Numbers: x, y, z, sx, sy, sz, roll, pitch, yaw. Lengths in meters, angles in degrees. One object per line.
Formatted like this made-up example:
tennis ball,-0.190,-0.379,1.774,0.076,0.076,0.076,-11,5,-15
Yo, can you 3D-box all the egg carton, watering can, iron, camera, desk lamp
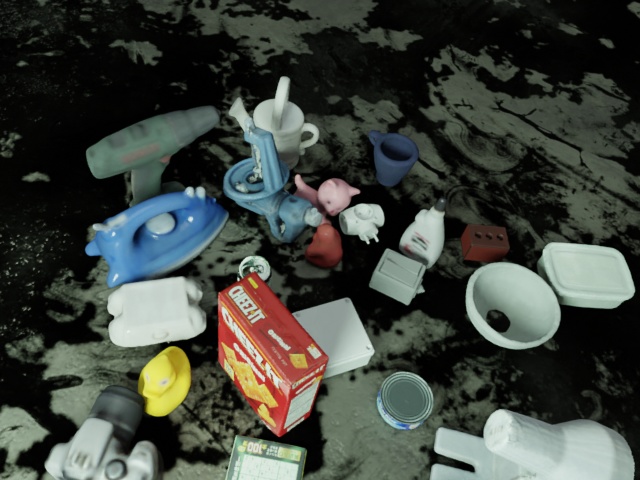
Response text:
egg carton,-0.261,0.117,0.921,0.150,0.069,0.107,-8,56,-15
watering can,-0.089,-0.232,1.126,0.173,0.194,0.101,-5,55,-13
iron,-0.267,-0.031,0.983,0.259,0.141,0.118,-31,64,-27
camera,-0.279,0.274,0.784,0.143,0.101,0.137,15,53,1
desk lamp,0.280,0.305,0.786,0.203,0.213,0.118,15,53,2

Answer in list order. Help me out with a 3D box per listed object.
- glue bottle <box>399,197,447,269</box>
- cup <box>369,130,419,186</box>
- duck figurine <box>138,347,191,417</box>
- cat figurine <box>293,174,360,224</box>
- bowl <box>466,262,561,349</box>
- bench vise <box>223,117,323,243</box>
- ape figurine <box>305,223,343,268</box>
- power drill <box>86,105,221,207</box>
glue bottle,0.196,-0.020,1.033,0.078,0.173,0.037,34,56,15
cup,0.138,-0.165,1.177,0.092,0.095,0.117,-36,67,-29
duck figurine,-0.234,0.200,0.855,0.077,0.086,0.104,15,53,2
cat figurine,0.006,-0.086,1.083,0.127,0.118,0.067,24,54,8
bowl,0.329,0.126,1.011,0.167,0.075,0.167,5,54,-6
bench vise,-0.078,-0.112,1.025,0.207,0.220,0.121,19,53,5
ape figurine,0.010,0.004,1.035,0.078,0.092,0.076,-25,62,-24
power drill,-0.284,-0.135,1.014,0.230,0.208,0.075,-20,59,-22
